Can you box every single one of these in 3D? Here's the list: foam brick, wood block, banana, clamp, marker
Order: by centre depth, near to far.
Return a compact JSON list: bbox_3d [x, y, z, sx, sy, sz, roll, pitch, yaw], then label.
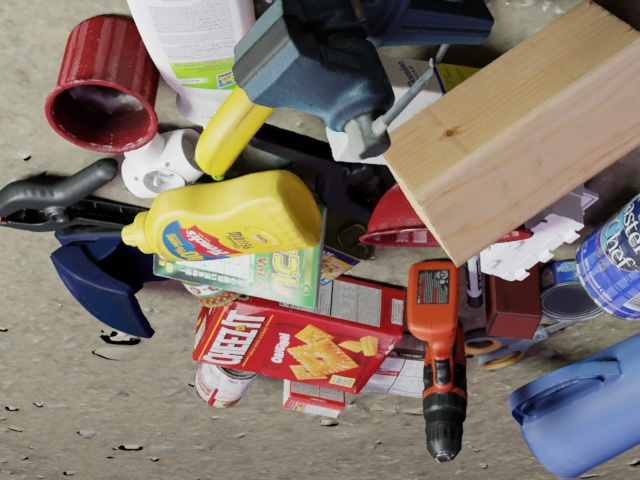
[{"bbox_3d":[0.160,-0.086,0.844,0.206,0.091,0.090,-34,128,3],"label":"wood block"},{"bbox_3d":[-0.048,-0.119,0.870,0.037,0.069,0.198,41,114,-3],"label":"banana"},{"bbox_3d":[0.023,-0.073,0.996,0.164,0.036,0.210,-13,148,2],"label":"clamp"},{"bbox_3d":[-0.260,-0.042,1.077,0.171,0.039,0.120,-4,145,2],"label":"clamp"},{"bbox_3d":[0.209,0.060,1.159,0.053,0.078,0.051,5,147,0],"label":"foam brick"},{"bbox_3d":[0.171,0.041,1.185,0.020,0.020,0.121,-3,146,9],"label":"marker"}]

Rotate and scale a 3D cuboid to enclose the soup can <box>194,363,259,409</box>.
[{"bbox_3d":[-0.115,0.164,1.345,0.068,0.068,0.102,12,148,-14],"label":"soup can"}]

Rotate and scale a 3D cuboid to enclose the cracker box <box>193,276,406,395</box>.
[{"bbox_3d":[-0.027,0.104,1.247,0.213,0.072,0.164,13,145,-13],"label":"cracker box"}]

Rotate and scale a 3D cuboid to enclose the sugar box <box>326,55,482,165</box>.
[{"bbox_3d":[0.103,-0.105,0.910,0.176,0.048,0.093,5,140,-23],"label":"sugar box"}]

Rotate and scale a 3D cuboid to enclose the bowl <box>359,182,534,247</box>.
[{"bbox_3d":[0.116,-0.027,0.991,0.162,0.055,0.162,-2,174,0],"label":"bowl"}]

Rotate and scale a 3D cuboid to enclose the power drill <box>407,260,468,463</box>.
[{"bbox_3d":[0.133,0.129,1.191,0.057,0.184,0.187,-3,137,9],"label":"power drill"}]

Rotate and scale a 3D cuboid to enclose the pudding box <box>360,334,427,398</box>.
[{"bbox_3d":[0.103,0.159,1.352,0.090,0.039,0.114,7,148,-7],"label":"pudding box"}]

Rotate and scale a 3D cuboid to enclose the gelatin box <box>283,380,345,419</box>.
[{"bbox_3d":[-0.007,0.175,1.337,0.073,0.089,0.030,14,136,-15],"label":"gelatin box"}]

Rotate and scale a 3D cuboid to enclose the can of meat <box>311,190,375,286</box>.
[{"bbox_3d":[-0.007,0.001,1.106,0.102,0.057,0.084,23,144,-26],"label":"can of meat"}]

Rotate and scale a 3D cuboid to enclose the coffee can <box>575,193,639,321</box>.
[{"bbox_3d":[0.332,0.003,1.039,0.102,0.103,0.140,15,145,-18],"label":"coffee can"}]

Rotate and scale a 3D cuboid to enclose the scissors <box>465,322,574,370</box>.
[{"bbox_3d":[0.246,0.109,1.285,0.096,0.016,0.202,19,143,-22],"label":"scissors"}]

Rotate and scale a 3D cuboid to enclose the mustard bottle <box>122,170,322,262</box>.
[{"bbox_3d":[-0.102,-0.017,1.005,0.192,0.058,0.096,-7,151,23],"label":"mustard bottle"}]

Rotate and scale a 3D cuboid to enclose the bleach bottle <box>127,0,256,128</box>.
[{"bbox_3d":[-0.102,-0.167,0.855,0.102,0.068,0.251,-2,148,1],"label":"bleach bottle"}]

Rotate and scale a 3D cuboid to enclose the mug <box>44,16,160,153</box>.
[{"bbox_3d":[-0.184,-0.127,0.904,0.093,0.081,0.117,22,142,-26],"label":"mug"}]

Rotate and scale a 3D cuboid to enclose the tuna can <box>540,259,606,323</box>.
[{"bbox_3d":[0.280,0.057,1.186,0.086,0.033,0.086,2,146,1],"label":"tuna can"}]

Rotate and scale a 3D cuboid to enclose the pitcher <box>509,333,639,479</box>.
[{"bbox_3d":[0.360,0.187,1.296,0.243,0.149,0.145,-40,83,41],"label":"pitcher"}]
